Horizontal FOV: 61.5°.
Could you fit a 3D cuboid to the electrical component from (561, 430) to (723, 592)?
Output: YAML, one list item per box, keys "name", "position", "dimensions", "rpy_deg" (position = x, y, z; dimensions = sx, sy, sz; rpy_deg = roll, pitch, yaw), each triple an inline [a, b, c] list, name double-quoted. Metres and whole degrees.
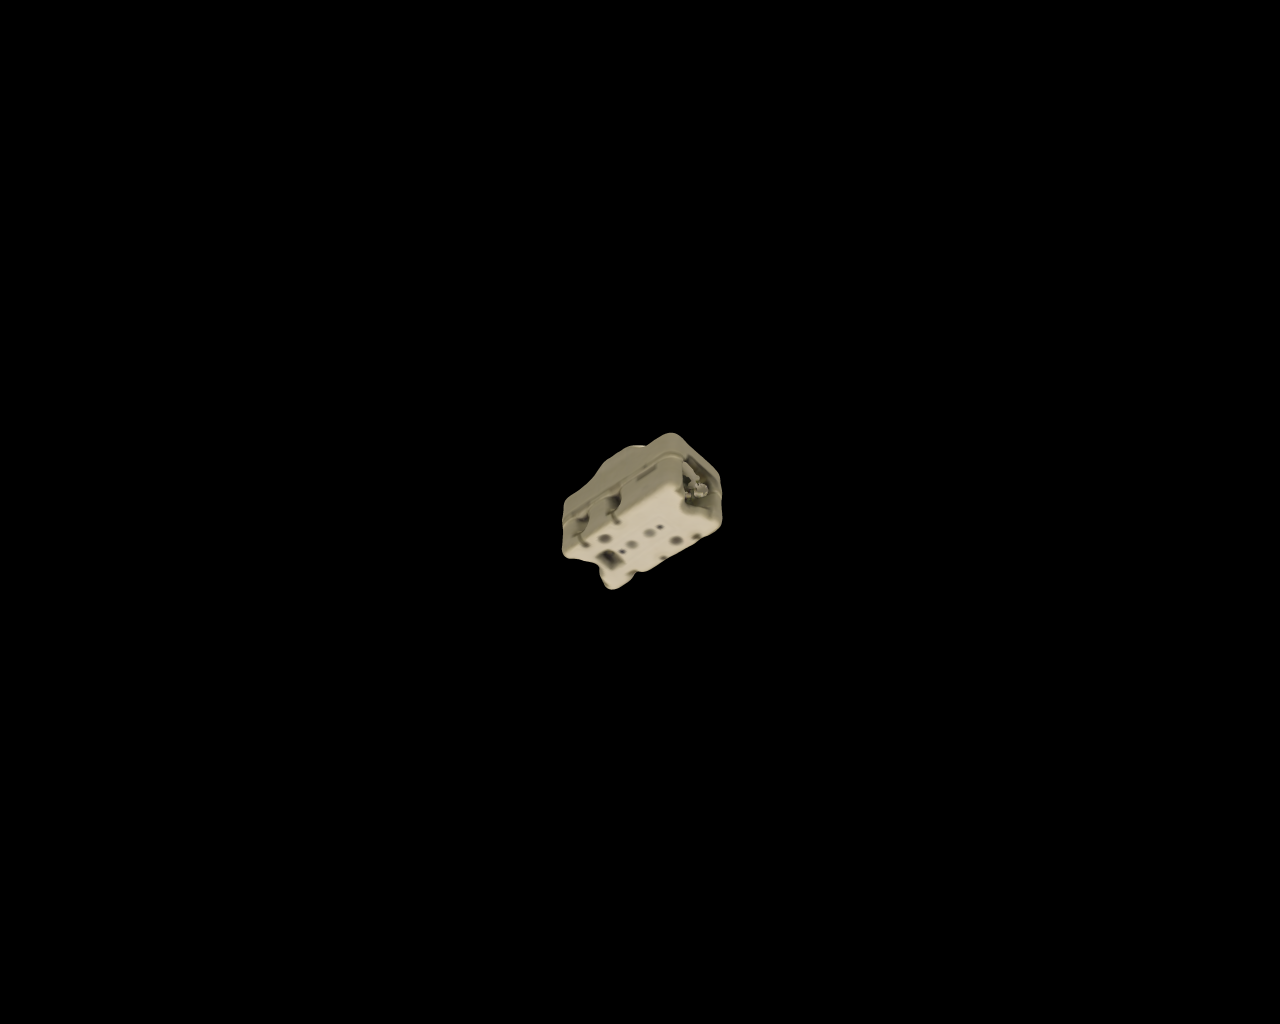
- name: "electrical component"
  position: [0.001, -0.003, 0.650]
  dimensions: [0.089, 0.056, 0.050]
  rpy_deg: [-32, -54, 27]
